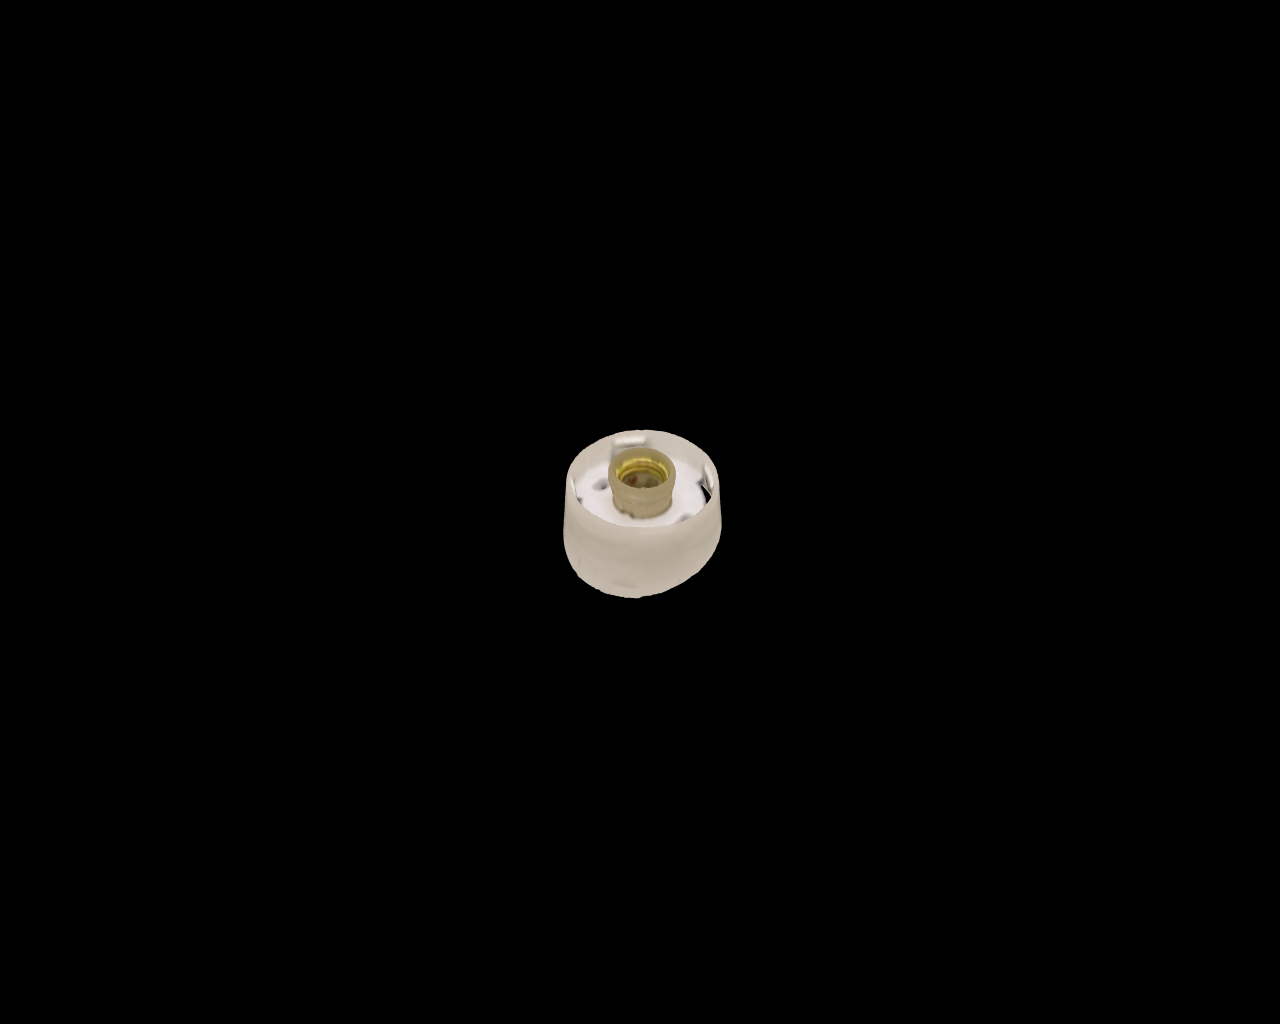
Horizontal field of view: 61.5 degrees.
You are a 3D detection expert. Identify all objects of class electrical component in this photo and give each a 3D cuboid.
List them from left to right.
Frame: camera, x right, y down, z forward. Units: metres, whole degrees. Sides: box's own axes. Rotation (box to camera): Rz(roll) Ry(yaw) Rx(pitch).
[{"bbox_3d":[0.001,-0.003,0.650,0.099,0.064,0.099,0,43,0],"label":"electrical component"}]
